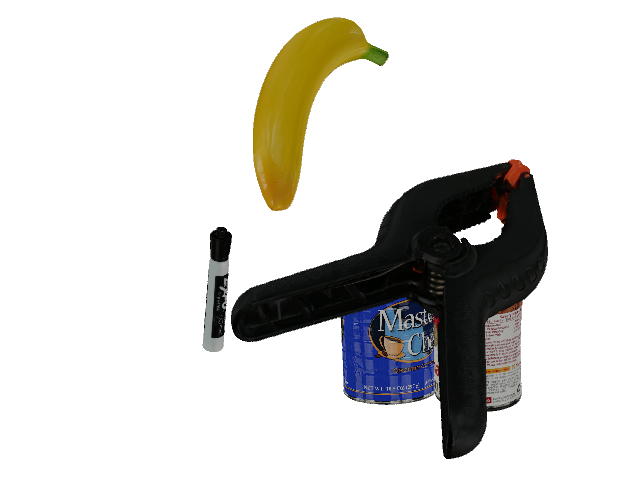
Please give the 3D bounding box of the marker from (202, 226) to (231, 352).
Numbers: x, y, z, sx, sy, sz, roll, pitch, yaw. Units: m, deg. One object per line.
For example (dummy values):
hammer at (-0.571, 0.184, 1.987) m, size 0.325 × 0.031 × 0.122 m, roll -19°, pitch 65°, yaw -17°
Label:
marker at (-0.091, 0.043, 0.935) m, size 0.020 × 0.121 × 0.020 m, roll 6°, pitch 28°, yaw -3°

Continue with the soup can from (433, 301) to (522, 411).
soup can at (0.119, 0.069, 0.805) m, size 0.068 × 0.102 × 0.068 m, roll -2°, pitch 14°, yaw 0°

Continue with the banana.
banana at (-0.008, -0.105, 0.757) m, size 0.069 × 0.197 × 0.037 m, roll 40°, pitch -40°, yaw -9°

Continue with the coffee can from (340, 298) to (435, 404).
coffee can at (0.072, 0.094, 1.151) m, size 0.103 × 0.140 × 0.103 m, roll -3°, pitch 9°, yaw 0°

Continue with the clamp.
clamp at (0.058, 0.023, 0.481) m, size 0.120 × 0.039 × 0.171 m, roll 38°, pitch 56°, yaw 24°
